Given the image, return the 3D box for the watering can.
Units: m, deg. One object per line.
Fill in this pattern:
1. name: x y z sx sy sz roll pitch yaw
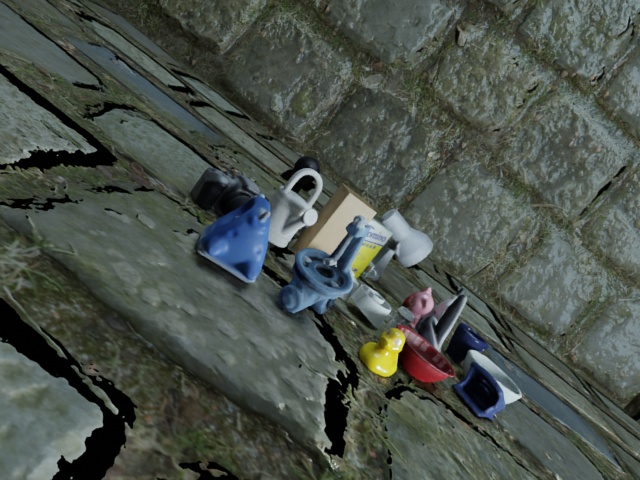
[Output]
1. watering can: -0.062 -0.081 1.367 0.172 0.194 0.101 44 13 28

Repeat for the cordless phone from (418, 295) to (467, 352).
1. cordless phone: 0.303 0.208 1.395 0.094 0.185 0.148 40 11 8

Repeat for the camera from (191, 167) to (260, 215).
1. camera: -0.184 -0.086 1.243 0.144 0.100 0.136 29 15 -40

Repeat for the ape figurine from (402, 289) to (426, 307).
1. ape figurine: 0.293 0.183 1.699 0.078 0.092 0.076 34 12 -19

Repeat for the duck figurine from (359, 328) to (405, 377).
1. duck figurine: 0.131 0.209 1.106 0.077 0.086 0.105 45 13 29

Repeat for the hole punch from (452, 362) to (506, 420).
1. hole punch: 0.376 0.346 1.320 0.101 0.091 0.108 26 17 -47

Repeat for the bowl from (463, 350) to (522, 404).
1. bowl: 0.420 0.360 1.446 0.168 0.074 0.167 37 11 -8

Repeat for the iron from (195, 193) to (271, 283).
1. iron: -0.138 -0.028 1.054 0.119 0.141 0.258 35 12 -17

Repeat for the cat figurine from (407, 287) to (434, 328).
1. cat figurine: 0.282 0.184 1.594 0.067 0.117 0.128 43 12 23

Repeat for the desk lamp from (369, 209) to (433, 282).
1. desk lamp: 0.211 0.024 1.759 0.204 0.213 0.118 35 12 -16

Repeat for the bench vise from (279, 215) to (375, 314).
1. bench vise: 0.023 0.039 1.095 0.121 0.219 0.207 38 11 1

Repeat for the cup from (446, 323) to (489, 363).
1. cup: 0.404 0.298 1.588 0.118 0.095 0.091 33 12 -27

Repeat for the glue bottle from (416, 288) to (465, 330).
1. glue bottle: 0.339 0.200 1.571 0.037 0.173 0.078 33 12 -24

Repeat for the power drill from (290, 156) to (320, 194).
1. power drill: -0.073 -0.131 1.492 0.076 0.208 0.229 37 11 -7

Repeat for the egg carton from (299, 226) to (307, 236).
1. egg carton: 0.015 0.006 1.585 0.151 0.069 0.107 29 15 -40
